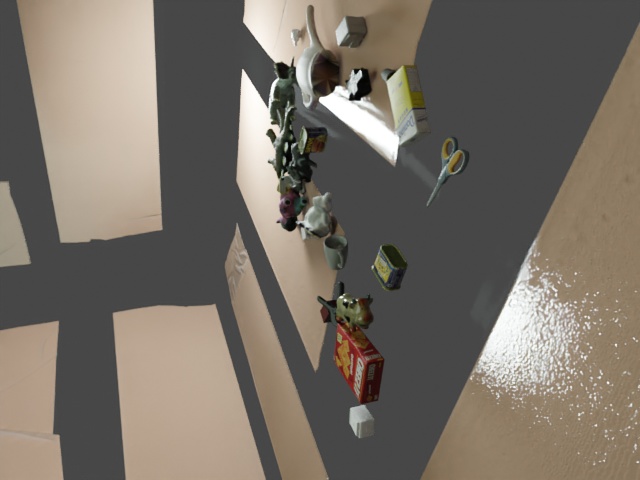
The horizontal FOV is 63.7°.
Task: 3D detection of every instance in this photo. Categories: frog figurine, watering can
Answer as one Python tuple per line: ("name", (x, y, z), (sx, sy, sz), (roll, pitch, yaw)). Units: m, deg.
("frog figurine", (0.006, -0.093, 1.849), (0.159, 0.122, 0.139), (-55, 18, 2))
("watering can", (-0.016, -0.613, 1.742), (0.227, 0.104, 0.342), (-139, 48, -60))
